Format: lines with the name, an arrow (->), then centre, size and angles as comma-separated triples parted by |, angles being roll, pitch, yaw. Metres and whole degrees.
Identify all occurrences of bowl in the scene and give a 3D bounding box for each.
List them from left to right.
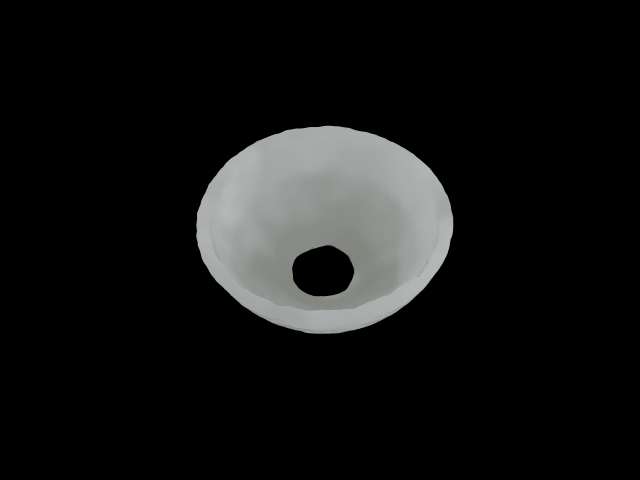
bowl -> 0.004, 0.001, 0.400 | 0.167, 0.075, 0.167 | 0, 52, 0
